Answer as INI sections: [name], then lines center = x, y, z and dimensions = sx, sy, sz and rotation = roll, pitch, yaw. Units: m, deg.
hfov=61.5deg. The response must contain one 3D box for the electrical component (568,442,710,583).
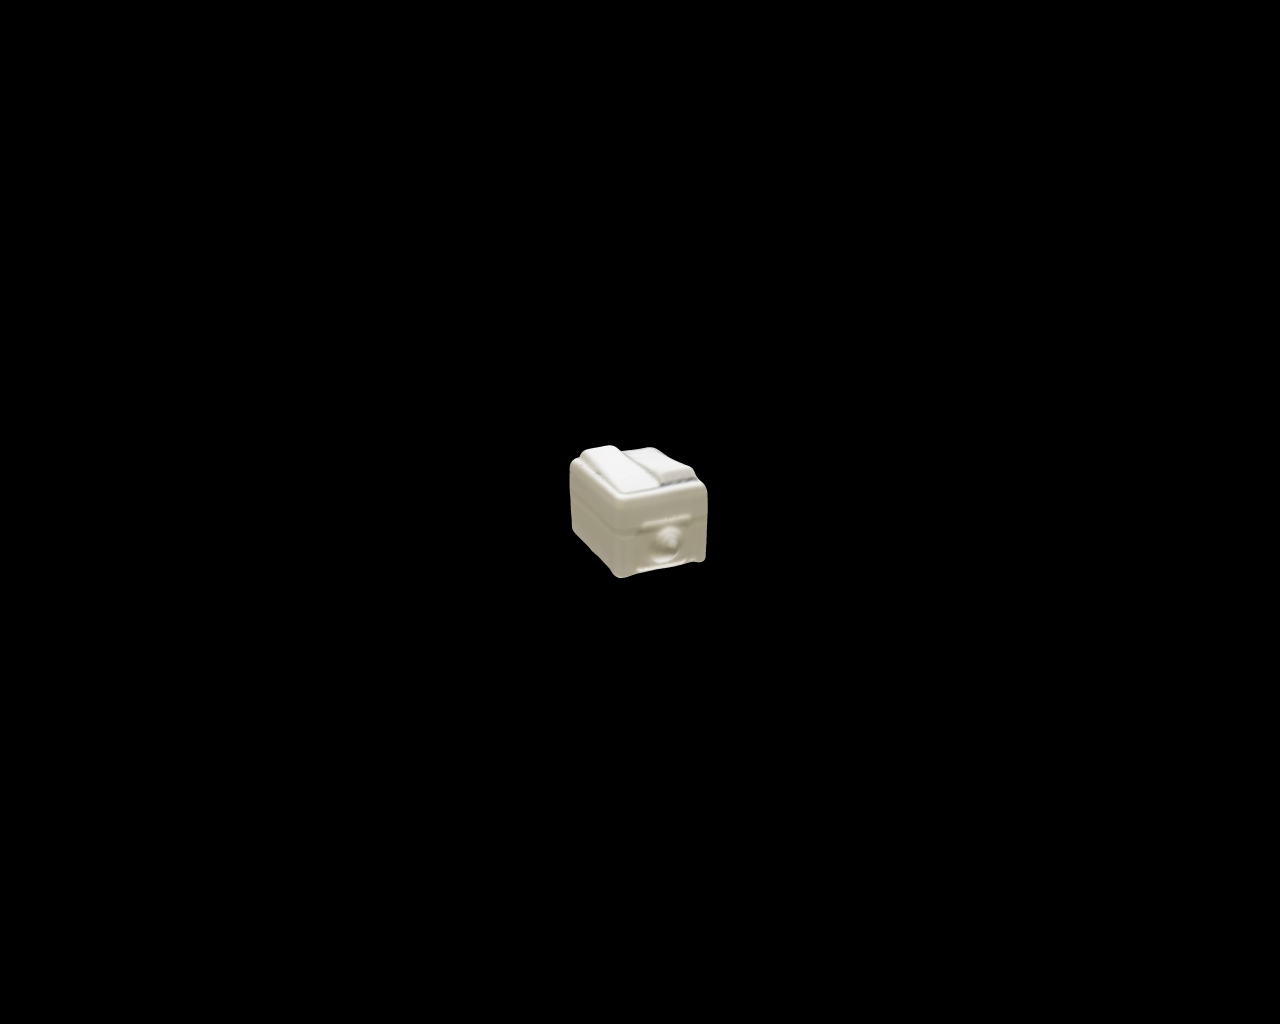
[electrical component]
center = 0.001, -0.003, 0.650
dimensions = 0.062, 0.061, 0.096
rotation = -10, 24, -22
